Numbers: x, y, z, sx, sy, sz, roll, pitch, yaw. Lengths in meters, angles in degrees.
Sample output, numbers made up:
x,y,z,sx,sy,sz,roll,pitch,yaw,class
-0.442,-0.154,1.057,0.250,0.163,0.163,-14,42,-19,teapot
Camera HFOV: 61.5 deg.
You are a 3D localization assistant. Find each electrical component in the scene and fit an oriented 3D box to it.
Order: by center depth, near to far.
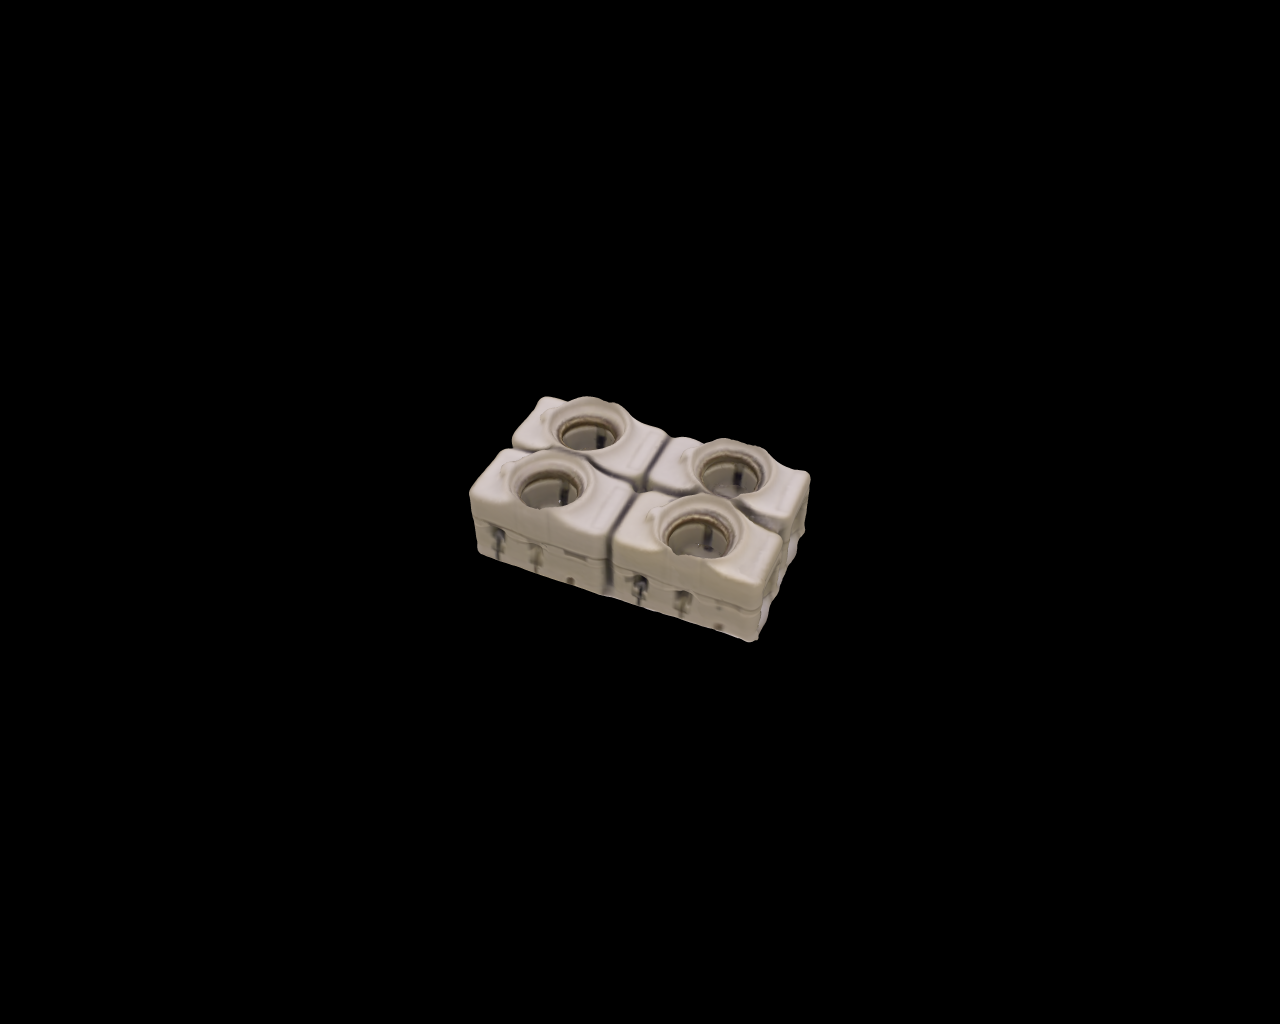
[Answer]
x,y,z,sx,sy,sz,roll,pitch,yaw,class
0.001,-0.003,0.650,0.186,0.060,0.106,17,48,16,electrical component
